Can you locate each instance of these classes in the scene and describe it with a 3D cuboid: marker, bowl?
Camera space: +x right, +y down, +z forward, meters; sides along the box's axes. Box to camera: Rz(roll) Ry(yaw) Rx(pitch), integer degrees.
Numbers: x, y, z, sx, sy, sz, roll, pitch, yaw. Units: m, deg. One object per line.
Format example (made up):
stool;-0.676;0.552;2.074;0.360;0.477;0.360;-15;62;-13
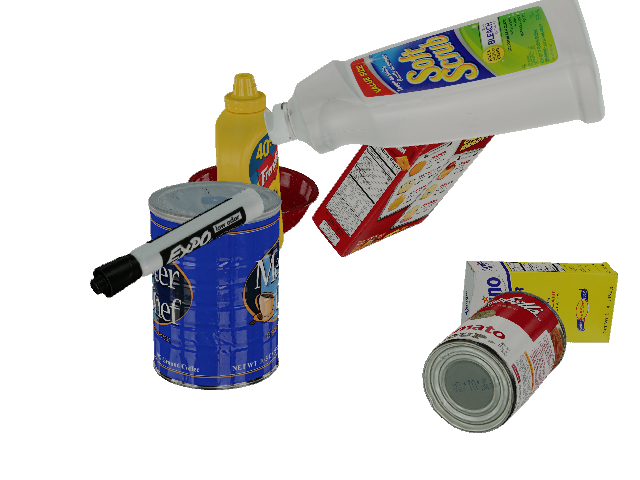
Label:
marker;-0.084;0.001;0.635;0.120;0.020;0.020;-30;18;-33
bowl;-0.085;-0.043;1.316;0.162;0.055;0.162;4;25;-2

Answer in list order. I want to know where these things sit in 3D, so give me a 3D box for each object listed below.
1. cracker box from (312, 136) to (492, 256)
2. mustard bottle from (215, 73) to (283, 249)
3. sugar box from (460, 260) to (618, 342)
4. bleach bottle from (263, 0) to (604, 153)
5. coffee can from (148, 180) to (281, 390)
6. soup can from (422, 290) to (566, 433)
cracker box;0.104;-0.090;1.224;0.163;0.072;0.214;-22;-24;-45
mustard bottle;-0.073;-0.075;1.081;0.058;0.192;0.096;7;26;19
sugar box;0.261;0.074;1.282;0.176;0.093;0.048;-1;18;-7
bleach bottle;0.080;-0.111;0.814;0.251;0.102;0.068;-13;-41;12
coffee can;-0.083;0.033;0.847;0.103;0.140;0.103;1;18;-1
soup can;0.121;0.083;0.737;0.069;0.068;0.102;0;16;32
